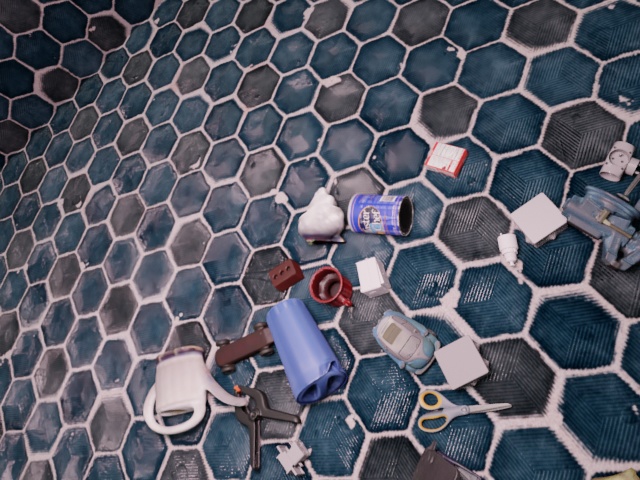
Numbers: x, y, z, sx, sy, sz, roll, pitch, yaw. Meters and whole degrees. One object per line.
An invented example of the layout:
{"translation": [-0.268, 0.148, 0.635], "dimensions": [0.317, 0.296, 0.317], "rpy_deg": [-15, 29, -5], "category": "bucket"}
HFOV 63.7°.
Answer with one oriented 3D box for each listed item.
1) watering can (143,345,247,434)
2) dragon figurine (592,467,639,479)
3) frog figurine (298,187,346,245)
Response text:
{"translation": [-0.344, 0.392, 1.394], "dimensions": [0.345, 0.102, 0.229], "rpy_deg": [-22, 60, 21], "category": "watering can"}
{"translation": [0.557, 0.518, 0.867], "dimensions": [0.411, 0.120, 0.246], "rpy_deg": [-52, 38, -2], "category": "dragon figurine"}
{"translation": [0.004, -0.070, 1.398], "dimensions": [0.136, 0.122, 0.161], "rpy_deg": [-12, 75, 46], "category": "frog figurine"}
